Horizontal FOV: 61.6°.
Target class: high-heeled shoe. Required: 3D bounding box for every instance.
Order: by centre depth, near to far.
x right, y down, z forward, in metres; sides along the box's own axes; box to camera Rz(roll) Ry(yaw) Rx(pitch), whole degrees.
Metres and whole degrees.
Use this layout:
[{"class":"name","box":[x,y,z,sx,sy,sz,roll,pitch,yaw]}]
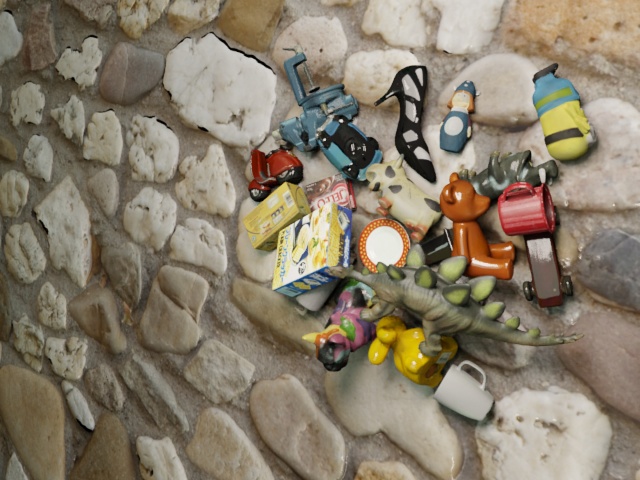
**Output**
[{"class":"high-heeled shoe","box":[0.226,-0.258,1.177,0.145,0.086,0.248,-32,88,-3]}]

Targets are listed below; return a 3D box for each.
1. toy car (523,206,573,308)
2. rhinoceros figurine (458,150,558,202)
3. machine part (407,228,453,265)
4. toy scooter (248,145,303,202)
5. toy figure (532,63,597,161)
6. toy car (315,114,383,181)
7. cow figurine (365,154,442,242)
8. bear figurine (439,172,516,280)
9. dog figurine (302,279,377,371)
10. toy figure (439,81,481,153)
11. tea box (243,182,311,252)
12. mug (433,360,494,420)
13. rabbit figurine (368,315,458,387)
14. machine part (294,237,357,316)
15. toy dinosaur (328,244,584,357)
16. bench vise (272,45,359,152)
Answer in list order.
[{"class":"toy car","box":[0.426,0.028,1.032,0.089,0.053,0.202,-13,78,25]},{"class":"rhinoceros figurine","box":[0.367,-0.119,1.062,0.190,0.073,0.112,-21,76,31]},{"class":"machine part","box":[0.258,0.022,1.150,0.139,0.039,0.084,-21,83,29]},{"class":"toy scooter","box":[-0.126,-0.189,1.382,0.184,0.075,0.135,-25,75,34]},{"class":"toy figure","box":[0.450,-0.235,1.010,0.089,0.082,0.180,-31,77,40]},{"class":"toy car","box":[0.054,-0.205,1.235,0.109,0.161,0.103,-55,12,-18]},{"class":"cow figurine","box":[0.180,-0.101,1.166,0.195,0.085,0.127,39,69,15]},{"class":"bear figurine","box":[0.303,-0.030,1.034,0.132,0.120,0.195,-1,110,23]},{"class":"dog figurine","box":[0.050,0.180,1.173,0.109,0.219,0.191,2,90,29]},{"class":"toy figure","box":[0.293,-0.261,1.127,0.064,0.058,0.154,13,95,-6]},{"class":"tea box","box":[-0.107,-0.056,1.363,0.169,0.068,0.098,-36,62,28]},{"class":"mug","box":[0.303,0.306,1.095,0.107,0.081,0.109,33,101,17]},{"class":"rabbit figurine","box":[0.176,0.228,1.146,0.173,0.162,0.121,46,126,44]},{"class":"machine part","box":[0.013,0.085,1.282,0.079,0.079,0.243,42,109,26]},{"class":"toy dinosaur","box":[0.237,0.126,1.026,0.472,0.105,0.198,21,132,10]},{"class":"bench vise","box":[-0.033,-0.338,1.286,0.224,0.129,0.240,-18,96,23]}]
